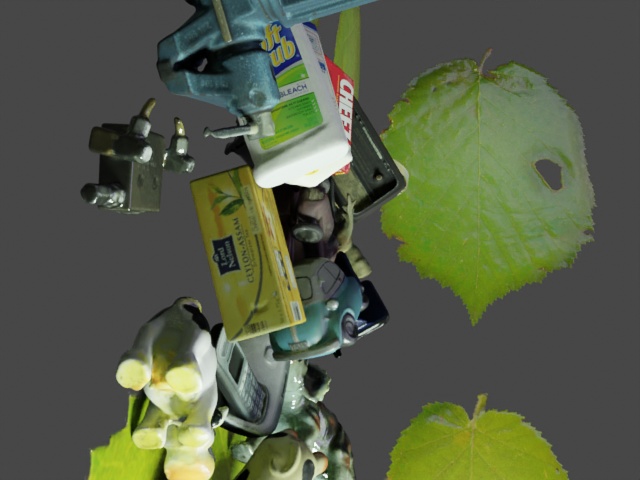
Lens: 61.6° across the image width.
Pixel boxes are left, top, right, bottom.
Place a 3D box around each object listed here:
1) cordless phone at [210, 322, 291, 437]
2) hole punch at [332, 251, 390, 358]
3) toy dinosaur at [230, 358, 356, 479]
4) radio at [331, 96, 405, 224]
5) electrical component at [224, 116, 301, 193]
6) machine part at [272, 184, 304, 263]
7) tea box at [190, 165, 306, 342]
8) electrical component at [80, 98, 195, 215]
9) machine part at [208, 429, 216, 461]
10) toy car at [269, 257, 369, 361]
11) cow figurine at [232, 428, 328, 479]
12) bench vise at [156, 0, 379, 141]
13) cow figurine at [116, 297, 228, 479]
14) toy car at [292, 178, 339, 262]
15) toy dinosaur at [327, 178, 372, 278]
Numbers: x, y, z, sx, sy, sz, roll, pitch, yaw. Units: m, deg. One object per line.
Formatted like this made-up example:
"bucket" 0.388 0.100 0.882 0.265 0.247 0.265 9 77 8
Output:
"cordless phone" -0.096 0.132 0.631 0.184 0.089 0.147 80 15 -46
"hole punch" 0.027 0.092 0.813 0.092 0.116 0.142 55 4 -35
"toy dinosaur" -0.009 0.314 0.836 0.404 0.131 0.192 63 31 -25
"radio" 0.059 -0.159 1.045 0.229 0.131 0.073 60 -7 4
"electrical component" -0.058 -0.109 0.681 0.119 0.048 0.075 37 44 -26
"machine part" -0.063 0.005 0.791 0.201 0.087 0.200 -73 166 -55
"tea box" -0.074 0.016 0.572 0.098 0.068 0.169 41 32 -79
"electrical component" -0.129 -0.057 0.391 0.102 0.045 0.078 33 59 -82
"machine part" -0.135 0.234 0.546 0.139 0.039 0.084 -79 176 -53
"toy car" -0.005 0.073 0.668 0.102 0.109 0.162 68 28 -15
"cow figurine" -0.081 0.300 0.590 0.195 0.086 0.127 -49 157 -10
"bench vise" -0.026 -0.203 0.445 0.129 0.241 0.223 -13 91 -79
"cow figurine" -0.123 0.137 0.483 0.098 0.068 0.167 -86 177 -57
"toy car" -0.002 -0.002 0.737 0.202 0.053 0.089 81 12 -55
"toy dinosaur" 0.009 -0.015 0.972 0.471 0.105 0.198 -171 -120 -75
